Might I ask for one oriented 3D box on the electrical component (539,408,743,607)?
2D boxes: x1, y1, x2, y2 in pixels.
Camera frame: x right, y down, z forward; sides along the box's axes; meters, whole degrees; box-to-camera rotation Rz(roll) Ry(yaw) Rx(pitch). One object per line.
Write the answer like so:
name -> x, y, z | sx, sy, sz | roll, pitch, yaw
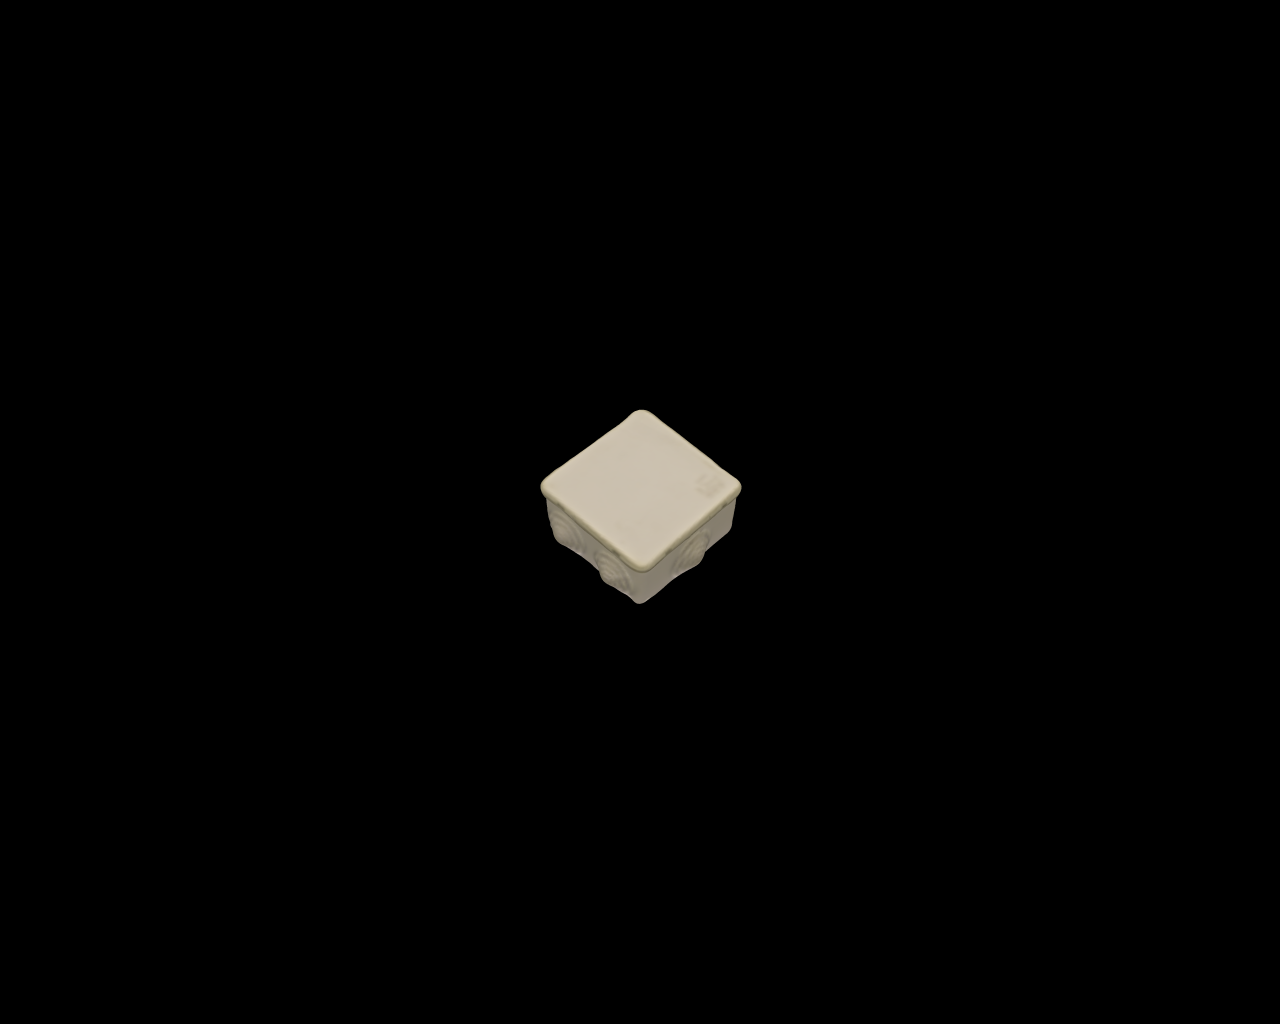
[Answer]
electrical component -> 0.001, -0.003, 0.650 | 0.100, 0.048, 0.100 | -39, 63, -25
